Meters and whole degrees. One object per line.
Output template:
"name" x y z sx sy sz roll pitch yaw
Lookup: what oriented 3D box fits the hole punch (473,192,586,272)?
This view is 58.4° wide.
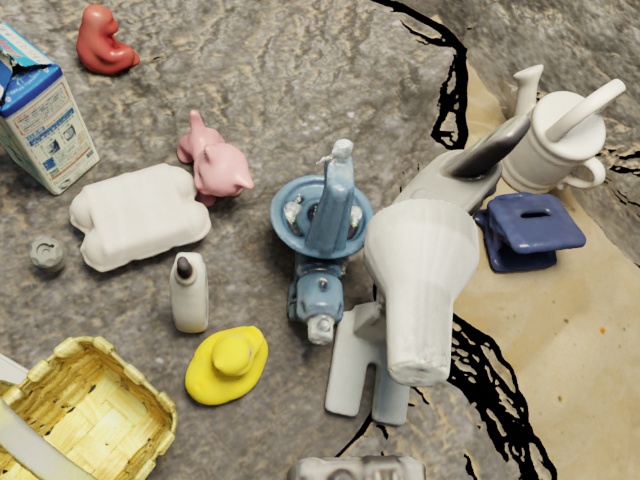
"hole punch" 0.272 -0.018 0.748 0.109 0.091 0.101 -6 72 -12

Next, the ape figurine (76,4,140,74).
"ape figurine" -0.280 -0.264 0.739 0.076 0.092 0.078 -18 74 -15

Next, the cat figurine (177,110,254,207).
"cat figurine" -0.128 -0.098 0.692 0.067 0.117 0.127 -23 76 -16

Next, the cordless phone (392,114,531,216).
"cordless phone" 0.172 -0.078 0.701 0.094 0.185 0.148 40 69 6

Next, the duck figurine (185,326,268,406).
"duck figurine" -0.102 0.134 0.631 0.105 0.086 0.077 -40 81 -20

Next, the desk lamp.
"desk lamp" 0.088 0.085 0.613 0.118 0.213 0.203 12 69 -5

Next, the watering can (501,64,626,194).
"watering can" 0.310 -0.147 0.745 0.173 0.194 0.101 36 69 4

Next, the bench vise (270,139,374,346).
"bench vise" 0.017 0.000 0.628 0.122 0.219 0.207 -14 73 -14

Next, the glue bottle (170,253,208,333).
"glue bottle" -0.139 0.048 0.609 0.037 0.173 0.078 1 70 -9

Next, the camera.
"camera" 0.043 0.295 0.591 0.143 0.100 0.137 1 70 -9

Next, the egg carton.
"egg carton" -0.212 -0.028 0.679 0.150 0.069 0.107 -21 75 -16
